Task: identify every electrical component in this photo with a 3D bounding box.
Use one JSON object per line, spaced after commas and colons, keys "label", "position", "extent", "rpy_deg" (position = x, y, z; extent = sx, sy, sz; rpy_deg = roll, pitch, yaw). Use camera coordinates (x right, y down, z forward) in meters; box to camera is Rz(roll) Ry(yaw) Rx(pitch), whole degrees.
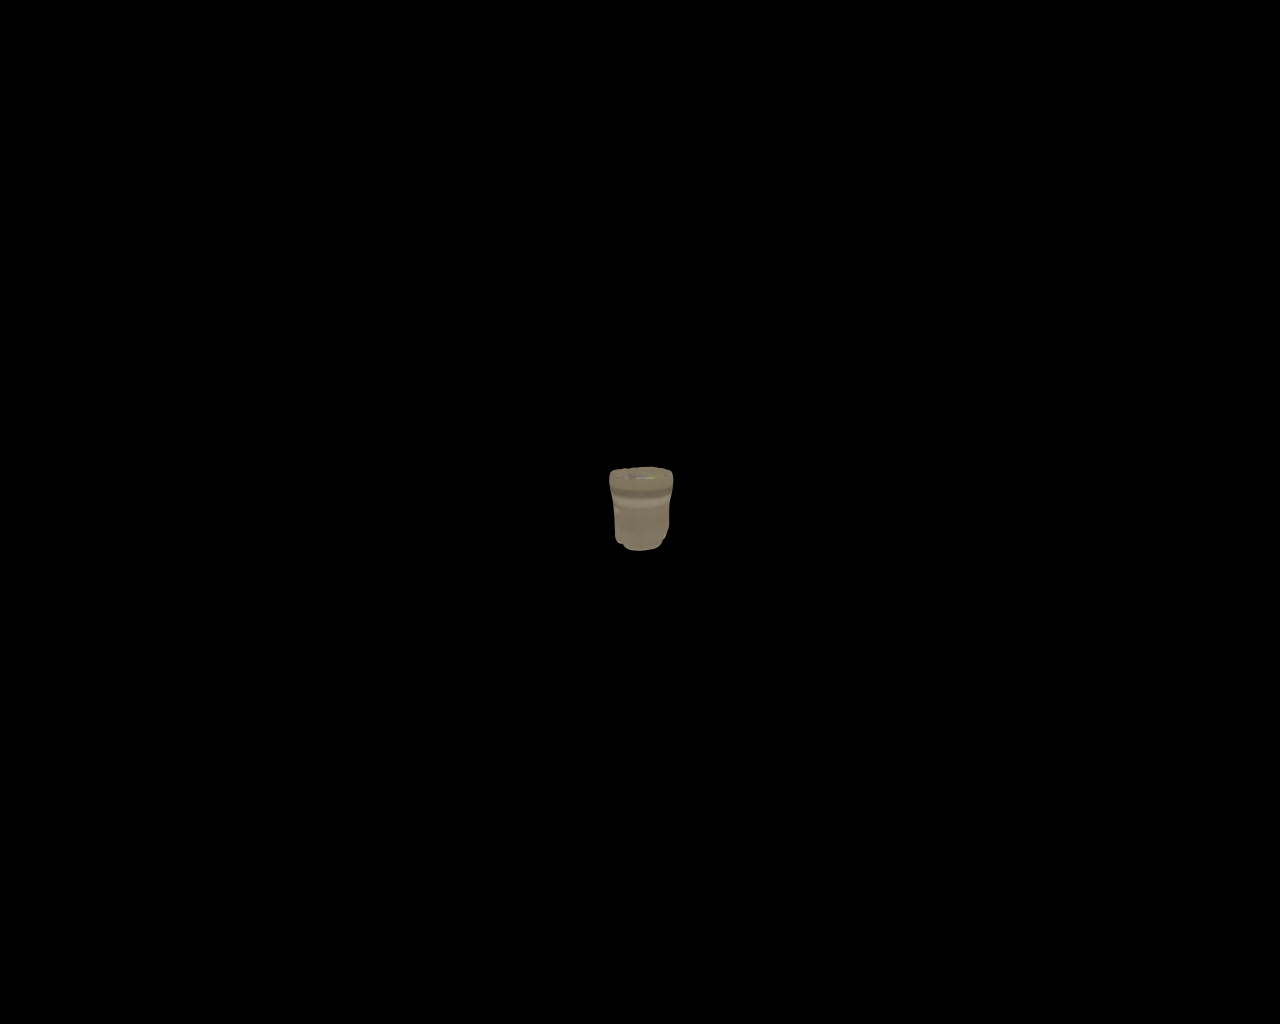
{"label": "electrical component", "position": [0.001, -0.003, 0.650], "extent": [0.040, 0.046, 0.040], "rpy_deg": [0, 14, 0]}
